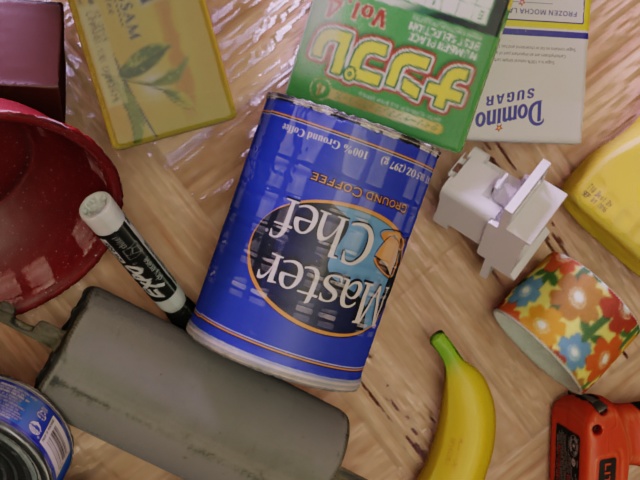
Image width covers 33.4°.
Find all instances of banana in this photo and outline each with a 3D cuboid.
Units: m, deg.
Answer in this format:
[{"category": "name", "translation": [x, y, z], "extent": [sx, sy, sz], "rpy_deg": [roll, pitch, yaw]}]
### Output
[{"category": "banana", "translation": [0.060, 0.156, 0.658], "extent": [0.069, 0.037, 0.198], "rpy_deg": [23, 92, -2]}]

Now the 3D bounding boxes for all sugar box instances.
[{"category": "sugar box", "translation": [0.110, -0.146, 0.625], "extent": [0.093, 0.048, 0.176], "rpy_deg": [2, 99, -8]}]

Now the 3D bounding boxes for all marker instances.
[{"category": "marker", "translation": [-0.095, 0.017, 0.591], "extent": [0.020, 0.020, 0.121], "rpy_deg": [-35, 138, -4]}]

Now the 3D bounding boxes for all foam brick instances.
[{"category": "foam brick", "translation": [-0.175, -0.096, 0.570], "extent": [0.078, 0.053, 0.051], "rpy_deg": [2, 73, -11]}]

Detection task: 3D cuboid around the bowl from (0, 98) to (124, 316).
[{"category": "bowl", "translation": [-0.188, -0.023, 0.558], "extent": [0.162, 0.055, 0.162], "rpy_deg": [-18, 144, -14]}]

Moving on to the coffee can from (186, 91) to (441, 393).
[{"category": "coffee can", "translation": [-0.004, 0.001, 0.593], "extent": [0.102, 0.103, 0.140], "rpy_deg": [19, 93, -12]}]

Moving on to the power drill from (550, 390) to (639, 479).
[{"category": "power drill", "translation": [0.242, 0.162, 0.680], "extent": [0.187, 0.057, 0.184], "rpy_deg": [-2, 93, -13]}]

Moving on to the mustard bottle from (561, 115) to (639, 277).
[{"category": "mustard bottle", "translation": [0.241, -0.068, 0.650], "extent": [0.096, 0.058, 0.191], "rpy_deg": [41, 89, -7]}]

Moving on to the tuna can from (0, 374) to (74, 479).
[{"category": "tuna can", "translation": [-0.176, 0.113, 0.563], "extent": [0.086, 0.033, 0.086], "rpy_deg": [4, 121, 6]}]
